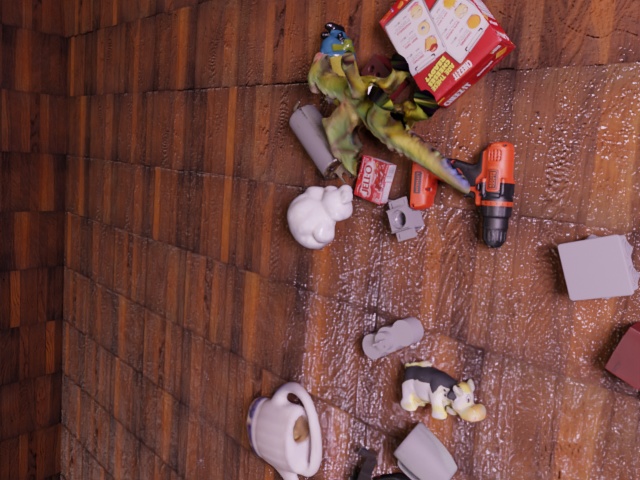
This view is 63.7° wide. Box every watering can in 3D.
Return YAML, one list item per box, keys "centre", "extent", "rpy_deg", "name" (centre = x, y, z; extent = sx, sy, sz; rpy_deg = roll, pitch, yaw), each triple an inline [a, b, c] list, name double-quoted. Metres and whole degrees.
- centre: [-0.080, 0.515, 1.243]
  extent: [0.223, 0.104, 0.348]
  rpy_deg: [-5, 86, 45]
  name: "watering can"

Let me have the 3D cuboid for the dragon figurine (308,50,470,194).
- centre: [0.100, -0.212, 0.992]
  extent: [0.413, 0.123, 0.239]
  rpy_deg: [59, 150, 9]
  name: "dragon figurine"

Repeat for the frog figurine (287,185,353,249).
- centre: [0.003, -0.057, 1.136]
  extent: [0.157, 0.122, 0.140]
  rpy_deg: [-35, 49, 51]
  name: "frog figurine"
